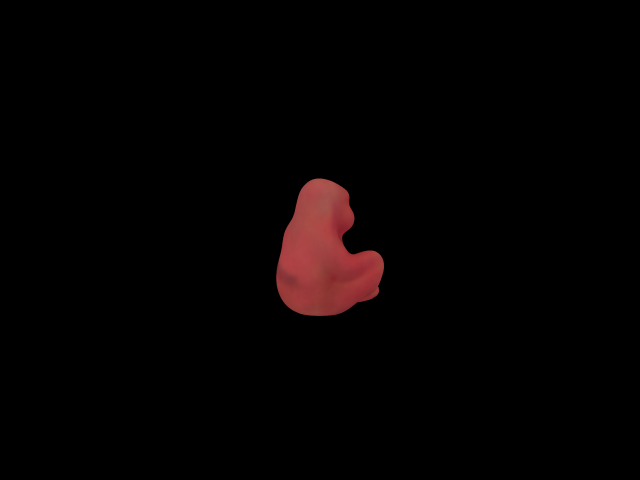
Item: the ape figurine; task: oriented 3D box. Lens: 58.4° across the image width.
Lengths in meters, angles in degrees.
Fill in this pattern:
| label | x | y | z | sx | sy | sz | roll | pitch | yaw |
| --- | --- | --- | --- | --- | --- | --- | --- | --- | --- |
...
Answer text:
| label | x | y | z | sx | sy | sz | roll | pitch | yaw |
| --- | --- | --- | --- | --- | --- | --- | --- | --- | --- |
| ape figurine | 0.004 | 0.001 | 0.400 | 0.076 | 0.092 | 0.077 | -15 | 32 | -27 |
